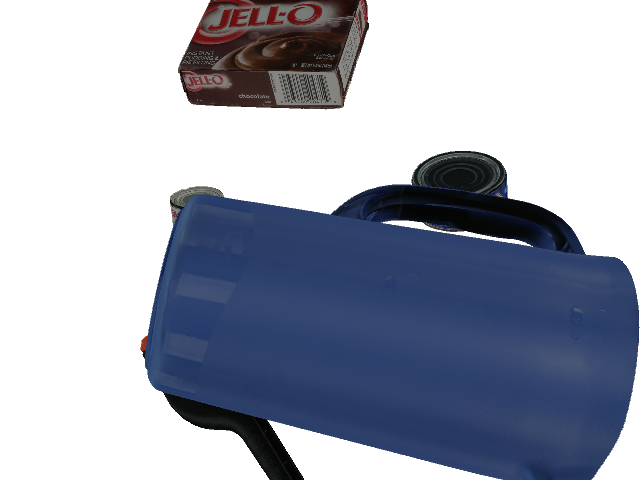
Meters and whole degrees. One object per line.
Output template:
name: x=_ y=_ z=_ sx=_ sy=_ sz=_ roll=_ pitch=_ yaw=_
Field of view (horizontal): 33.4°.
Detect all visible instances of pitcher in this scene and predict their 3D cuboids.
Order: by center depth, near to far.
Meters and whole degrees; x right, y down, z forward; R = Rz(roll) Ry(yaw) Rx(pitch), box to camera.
pitcher: x=0.037 y=0.042 z=0.581 sx=0.243 sy=0.145 sz=0.149 roll=12 pitch=10 yaw=-3

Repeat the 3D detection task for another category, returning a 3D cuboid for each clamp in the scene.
clamp: x=-0.055 y=0.118 z=0.772 sx=0.172 sy=0.120 sz=0.039 roll=13 pitch=-10 yaw=19

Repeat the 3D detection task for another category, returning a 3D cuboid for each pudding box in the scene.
pudding box: x=-0.030 y=-0.133 z=0.731 sx=0.113 sy=0.090 sz=0.039 roll=5 pitch=-40 yaw=14

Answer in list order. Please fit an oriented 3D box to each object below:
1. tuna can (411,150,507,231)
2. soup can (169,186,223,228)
tuna can: x=0.124 y=-0.046 z=0.955 sx=0.086 sy=0.034 sz=0.086 roll=-6 pitch=35 yaw=4
soup can: x=-0.149 y=-0.008 z=1.318 sx=0.068 sy=0.102 sz=0.068 roll=-2 pitch=26 yaw=1
